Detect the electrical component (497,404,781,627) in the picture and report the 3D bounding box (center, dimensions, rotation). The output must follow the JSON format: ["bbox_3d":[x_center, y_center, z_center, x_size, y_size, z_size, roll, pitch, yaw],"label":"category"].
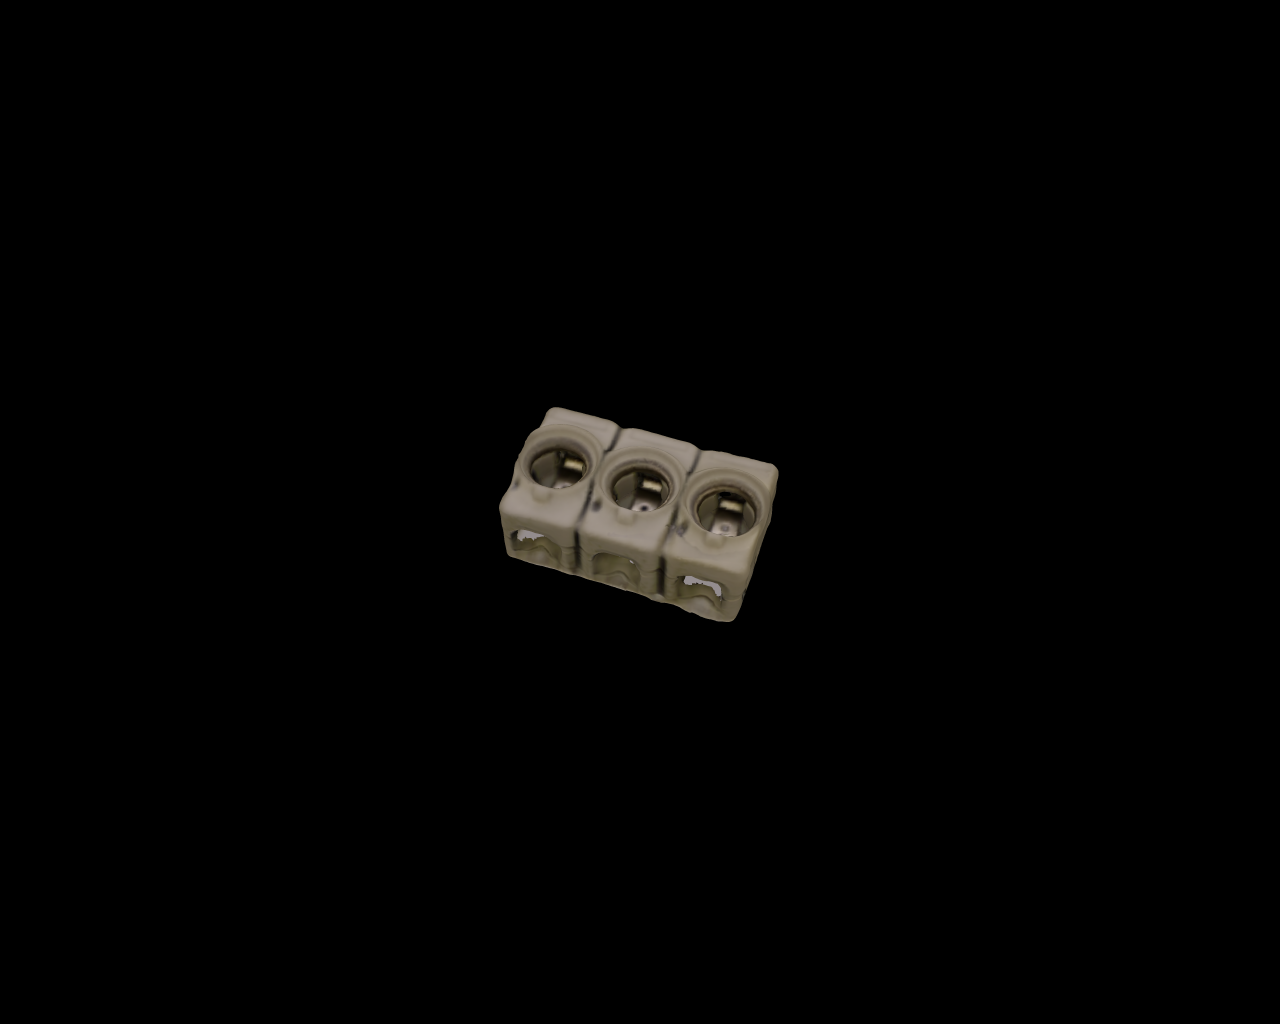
[{"bbox_3d":[0.001,-0.003,0.650,0.150,0.090,0.061,15,-35,11],"label":"electrical component"}]
